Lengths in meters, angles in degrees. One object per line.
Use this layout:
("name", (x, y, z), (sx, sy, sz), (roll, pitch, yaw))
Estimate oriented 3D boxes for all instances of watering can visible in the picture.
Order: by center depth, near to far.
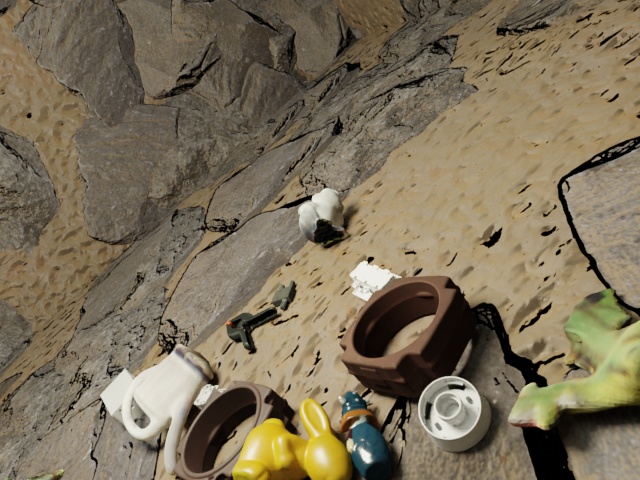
("watering can", (-0.330, 0.362, 1.163), (0.349, 0.227, 0.102), (17, -32, 51))

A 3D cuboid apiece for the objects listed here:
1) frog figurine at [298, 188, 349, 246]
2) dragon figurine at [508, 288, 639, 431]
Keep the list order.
("frog figurine", (0.004, -0.070, 1.386), (0.137, 0.163, 0.120), (13, -48, -25))
("dragon figurine", (0.403, 0.107, 0.634), (0.412, 0.121, 0.244), (-40, 17, -6))
